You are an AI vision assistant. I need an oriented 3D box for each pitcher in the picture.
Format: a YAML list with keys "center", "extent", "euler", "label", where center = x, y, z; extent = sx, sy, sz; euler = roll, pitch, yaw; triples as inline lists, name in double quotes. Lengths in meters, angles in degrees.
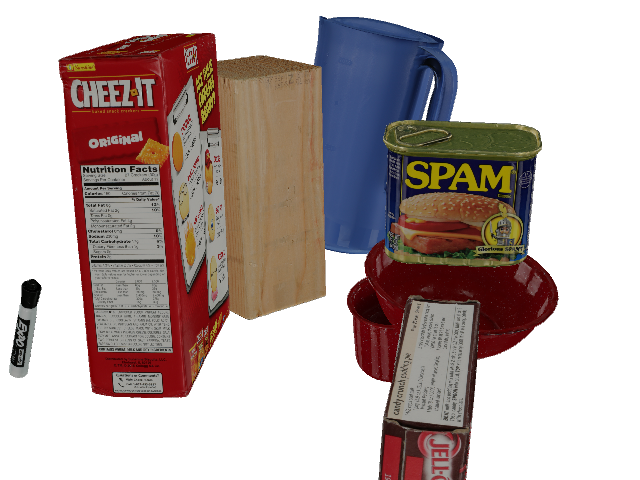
- center: [0.050, -0.110, 1.136]
  extent: [0.145, 0.243, 0.149]
  euler: [10, 17, -4]
  label: "pitcher"

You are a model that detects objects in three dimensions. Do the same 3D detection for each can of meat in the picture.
- center: [0.092, -0.031, 0.712]
  extent: [0.102, 0.084, 0.057]
  euler: [3, 25, 6]
  label: "can of meat"

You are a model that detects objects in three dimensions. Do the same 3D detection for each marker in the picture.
- center: [-0.294, 0.087, 1.062]
  extent: [0.020, 0.121, 0.020]
  euler: [13, 34, -9]
  label: "marker"

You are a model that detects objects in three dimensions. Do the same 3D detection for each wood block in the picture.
- center: [-0.057, -0.049, 0.930]
  extent: [0.090, 0.206, 0.091]
  euler: [-16, 24, -36]
  label: "wood block"

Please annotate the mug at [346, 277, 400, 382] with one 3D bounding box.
- center: [0.084, 0.087, 1.110]
  extent: [0.117, 0.081, 0.093]
  euler: [-30, 42, -32]
  label: "mug"

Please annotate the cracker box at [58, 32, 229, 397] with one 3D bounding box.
- center: [-0.111, -0.024, 0.712]
  extent: [0.072, 0.214, 0.164]
  euler: [-1, 15, 6]
  label: "cracker box"

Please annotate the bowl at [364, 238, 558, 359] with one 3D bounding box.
- center: [0.114, 0.052, 0.895]
  extent: [0.162, 0.055, 0.162]
  euler: [6, 29, -3]
  label: "bowl"

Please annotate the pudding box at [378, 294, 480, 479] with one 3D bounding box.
- center: [0.047, 0.088, 0.471]
  extent: [0.039, 0.090, 0.113]
  euler: [7, 25, 6]
  label: "pudding box"
